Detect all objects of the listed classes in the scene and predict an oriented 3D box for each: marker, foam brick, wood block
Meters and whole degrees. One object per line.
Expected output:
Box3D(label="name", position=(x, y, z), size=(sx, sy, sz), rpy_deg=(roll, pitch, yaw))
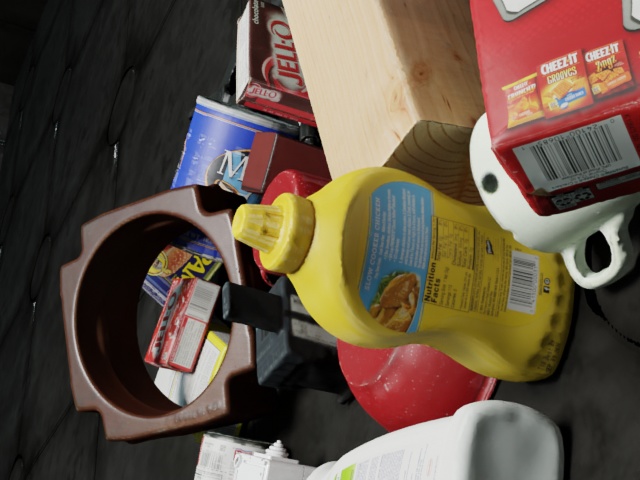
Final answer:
Box3D(label="marker", position=(-0.013, -0.131, 1.004), size=(0.020, 0.020, 0.121), rpy_deg=(-52, 32, 42))
Box3D(label="foam brick", position=(-0.018, -0.055, 0.897), size=(0.053, 0.078, 0.051), rpy_deg=(13, 87, 65))
Box3D(label="wood block", position=(0.047, -0.118, 0.662), size=(0.091, 0.090, 0.206), rpy_deg=(-51, 43, 43))

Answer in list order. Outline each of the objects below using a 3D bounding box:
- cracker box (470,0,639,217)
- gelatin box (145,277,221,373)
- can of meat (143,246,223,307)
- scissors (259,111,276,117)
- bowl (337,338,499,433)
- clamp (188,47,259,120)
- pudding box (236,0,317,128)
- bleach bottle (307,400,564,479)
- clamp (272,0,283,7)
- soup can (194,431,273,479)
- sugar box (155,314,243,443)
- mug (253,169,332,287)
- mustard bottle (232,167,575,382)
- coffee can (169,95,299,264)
Box3D(label="cracker box", position=(0.153, -0.130, 0.481), size=(0.164, 0.072, 0.213), rpy_deg=(-18, 52, 22))
Box3D(label="gelatin box", position=(-0.133, 0.081, 1.023), size=(0.073, 0.030, 0.089), rpy_deg=(-7, 62, 65))
Box3D(label="can of meat", position=(-0.150, 0.013, 1.096), size=(0.102, 0.084, 0.058), rpy_deg=(-54, 19, -24))
Box3D(label="scissors", position=(-0.067, -0.117, 1.121), size=(0.202, 0.016, 0.096), rpy_deg=(-67, 24, 19))
Box3D(label="bowl", position=(0.056, 0.055, 0.692), size=(0.162, 0.055, 0.162), rpy_deg=(-44, 38, 49))
Box3D(label="clamp", position=(-0.091, -0.134, 1.116), size=(0.210, 0.036, 0.164), rpy_deg=(-49, 35, 44))
Box3D(label="pudding box", position=(-0.030, -0.161, 0.970), size=(0.039, 0.090, 0.113), rpy_deg=(-53, 31, 43))
Box3D(label="bleach bottle", position=(0.045, 0.159, 0.647), size=(0.251, 0.068, 0.102), rpy_deg=(152, 129, -63))
Box3D(label="clamp", position=(0.002, -0.258, 1.022), size=(0.120, 0.039, 0.171), rpy_deg=(-69, 24, 18))
Box3D(label="soup can", position=(-0.072, 0.212, 0.868), size=(0.069, 0.068, 0.102), rpy_deg=(-11, 66, 65))
Box3D(label="sugar box", position=(-0.111, 0.128, 1.036), size=(0.093, 0.048, 0.176), rpy_deg=(-71, 20, 3))
Box3D(label="mug", position=(-0.005, 0.001, 0.828), size=(0.117, 0.081, 0.093), rpy_deg=(-53, 31, 41))
Box3D(label="mustard bottle", position=(0.044, 0.013, 0.570), size=(0.058, 0.191, 0.096), rpy_deg=(-20, 58, 62))
Box3D(label="coffee can", position=(-0.088, -0.056, 1.023), size=(0.103, 0.102, 0.140), rpy_deg=(35, 108, 66))
